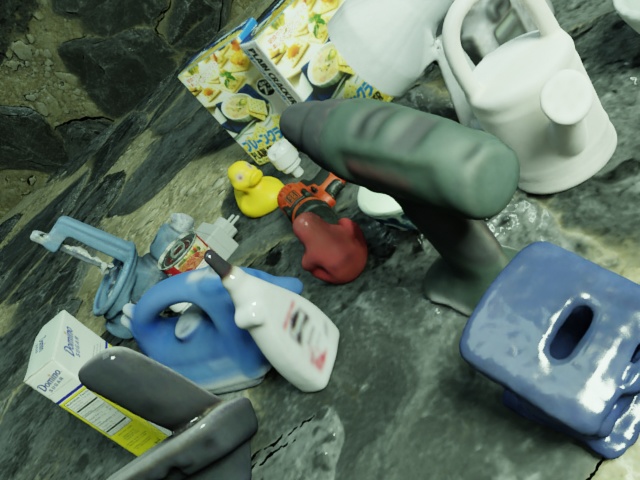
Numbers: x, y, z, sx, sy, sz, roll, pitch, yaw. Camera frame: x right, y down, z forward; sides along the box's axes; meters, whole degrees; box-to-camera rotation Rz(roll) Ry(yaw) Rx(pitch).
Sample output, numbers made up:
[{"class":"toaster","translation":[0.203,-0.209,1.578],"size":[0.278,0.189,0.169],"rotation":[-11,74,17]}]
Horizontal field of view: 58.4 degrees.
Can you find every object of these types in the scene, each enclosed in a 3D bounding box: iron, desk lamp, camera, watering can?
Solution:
[{"class":"iron","translation":[-0.150,0.095,0.656],"size":[0.257,0.142,0.118],"rotation":[-23,35,32]},{"class":"desk lamp","translation":[0.143,-0.220,0.639],"size":[0.202,0.214,0.118],"rotation":[-26,34,28]},{"class":"camera","translation":[0.210,-0.288,0.764],"size":[0.143,0.101,0.136],"rotation":[-51,30,-14]},{"class":"watering can","translation":[0.183,-0.139,0.504],"size":[0.101,0.194,0.172],"rotation":[-47,29,-7]}]

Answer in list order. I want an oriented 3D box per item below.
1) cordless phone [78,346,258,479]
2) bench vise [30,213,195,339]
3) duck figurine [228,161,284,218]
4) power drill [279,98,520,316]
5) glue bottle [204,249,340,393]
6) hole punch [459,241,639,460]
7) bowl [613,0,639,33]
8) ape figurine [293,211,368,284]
[{"class":"cordless phone","translation":[-0.161,0.171,0.524],"size":[0.147,0.185,0.094],"rotation":[-37,30,11]},{"class":"bench vise","translation":[-0.293,0.019,0.851],"size":[0.207,0.220,0.121],"rotation":[-50,30,-12]},{"class":"duck figurine","translation":[-0.112,-0.088,0.909],"size":[0.104,0.086,0.077],"rotation":[4,53,52]},{"class":"power drill","translation":[0.079,-0.031,0.474],"size":[0.076,0.209,0.228],"rotation":[-50,30,-13]},{"class":"glue bottle","translation":[-0.048,0.068,0.535],"size":[0.037,0.173,0.078],"rotation":[-23,35,32]},{"class":"hole punch","translation":[0.162,0.064,0.368],"size":[0.109,0.091,0.100],"rotation":[-51,30,-14]},{"class":"bowl","translation":[0.366,-0.231,0.524],"size":[0.167,0.075,0.167],"rotation":[-30,32,21]},{"class":"ape figurine","translation":[0.006,0.002,0.639],"size":[0.078,0.092,0.076],"rotation":[-37,30,10]}]
